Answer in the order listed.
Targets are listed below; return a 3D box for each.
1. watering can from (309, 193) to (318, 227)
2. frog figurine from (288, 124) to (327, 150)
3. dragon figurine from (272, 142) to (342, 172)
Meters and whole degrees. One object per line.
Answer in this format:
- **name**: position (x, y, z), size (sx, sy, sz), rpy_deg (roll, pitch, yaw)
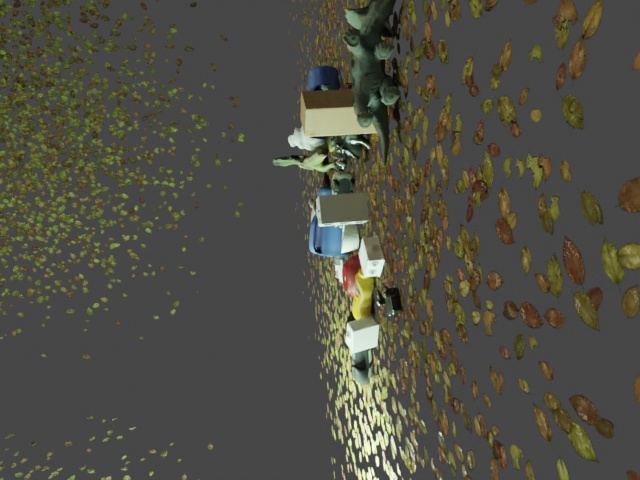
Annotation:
- **watering can**: position (0.006, -0.105, 2.082), size (0.219, 0.104, 0.356), rpy_deg (96, 160, -47)
- **frog figurine**: position (-0.052, -0.442, 2.146), size (0.123, 0.160, 0.136), rpy_deg (-141, 47, -75)
- **dragon figurine**: position (-0.052, -0.283, 1.832), size (0.411, 0.242, 0.122), rpy_deg (-17, -81, -76)
